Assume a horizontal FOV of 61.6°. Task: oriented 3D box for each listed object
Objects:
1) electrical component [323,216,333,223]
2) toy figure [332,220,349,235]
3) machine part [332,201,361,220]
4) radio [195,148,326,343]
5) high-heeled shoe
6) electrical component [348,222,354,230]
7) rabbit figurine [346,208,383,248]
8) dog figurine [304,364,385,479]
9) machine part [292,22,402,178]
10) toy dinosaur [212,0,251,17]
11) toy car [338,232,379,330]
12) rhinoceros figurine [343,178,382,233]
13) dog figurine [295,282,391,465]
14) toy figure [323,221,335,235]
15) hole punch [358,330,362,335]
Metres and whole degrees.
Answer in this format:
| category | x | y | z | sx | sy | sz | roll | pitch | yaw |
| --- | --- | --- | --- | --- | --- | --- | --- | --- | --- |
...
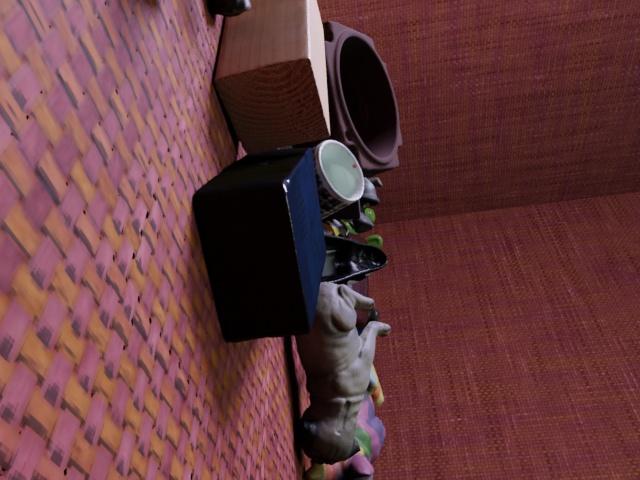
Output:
| category | x | y | z | sx | sy | sz | roll | pitch | yaw |
| --- | --- | --- | --- | --- | --- | --- | --- | --- | --- |
| electrical component | -0.013 | -0.107 | 0.975 | 0.134 | 0.058 | 0.115 | 74 | 9 | -56 |
| toy figure | 0.023 | 0.004 | 1.095 | 0.180 | 0.082 | 0.089 | 64 | 20 | -81 |
| machine part | 0.037 | -0.122 | 0.930 | 0.179 | 0.056 | 0.179 | -7 | 91 | -85 |
| radio | -0.041 | -0.008 | 0.499 | 0.230 | 0.073 | 0.131 | -74 | 157 | -73 |
| high-heeled shoe | 0.026 | 0.024 | 0.753 | 0.248 | 0.145 | 0.086 | 61 | 22 | -80 |
| electrical component | 0.028 | -0.065 | 1.157 | 0.119 | 0.048 | 0.074 | 58 | 0 | 11 |
| rabbit figurine | 0.061 | 0.006 | 1.241 | 0.121 | 0.159 | 0.170 | 96 | 5 | -71 |
| dog figurine | 0.036 | 0.272 | 0.770 | 0.219 | 0.109 | 0.191 | 10 | 74 | -81 |
| machine part | 0.036 | -0.185 | 0.746 | 0.201 | 0.087 | 0.201 | -15 | 92 | -58 |
| toy dinosaur | -0.068 | -0.300 | 0.448 | 0.472 | 0.105 | 0.198 | -95 | 173 | -72 |
| toy car | 0.058 | 0.072 | 0.951 | 0.053 | 0.089 | 0.202 | -54 | -157 | 43 |
| rhinoceros figurine | 0.058 | -0.102 | 1.056 | 0.073 | 0.112 | 0.190 | 30 | 30 | -59 |
| dog figurine | 0.003 | 0.164 | 0.673 | 0.172 | 0.121 | 0.190 | 41 | 49 | -29 |
| toy figure | -0.002 | -0.005 | 0.925 | 0.154 | 0.058 | 0.064 | -29 | 123 | -85 |
| hole punch | 0.031 | 0.166 | 0.942 | 0.115 | 0.092 | 0.142 | 69 | 18 | -54 |
